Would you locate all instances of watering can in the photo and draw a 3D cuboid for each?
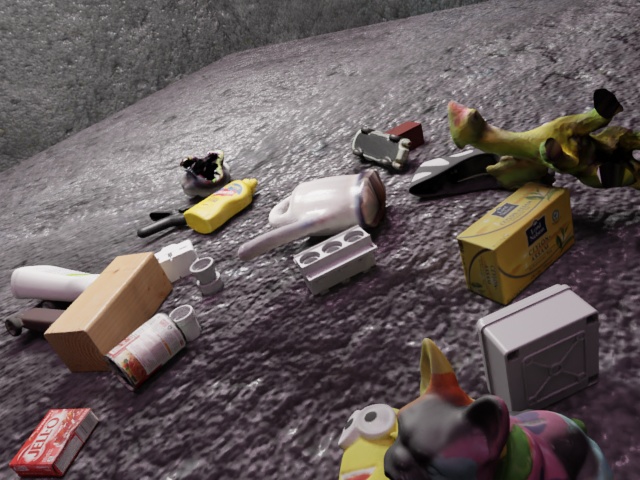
[{"bbox_3d":[0.003,-0.047,0.941,0.223,0.102,0.354,-8,21,20],"label":"watering can"}]

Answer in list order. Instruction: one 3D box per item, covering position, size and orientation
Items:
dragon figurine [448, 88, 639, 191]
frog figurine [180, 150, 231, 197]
[{"bbox_3d":[0.376,-0.110,0.778,0.123,0.409,0.242,-67,11,-9],"label":"dragon figurine"},{"bbox_3d":[-0.305,-0.163,1.366,0.139,0.123,0.157,-41,-1,-21],"label":"frog figurine"}]
